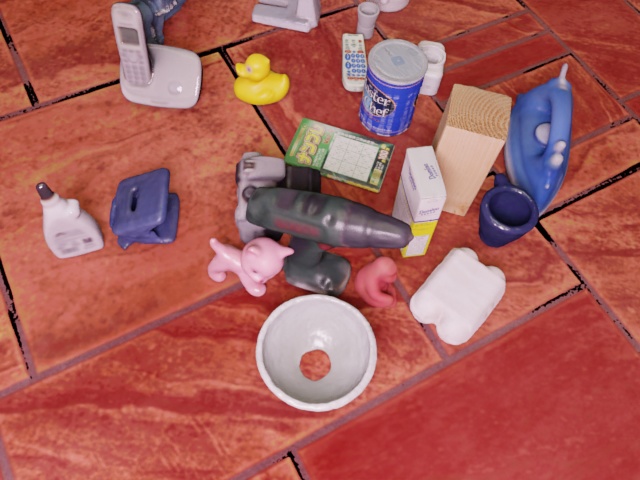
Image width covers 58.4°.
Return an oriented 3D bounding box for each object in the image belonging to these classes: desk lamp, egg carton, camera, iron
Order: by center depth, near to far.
[{"bbox_3d":[0.213,0.085,0.877,0.107,0.069,0.150,37,65,15],"label":"egg carton"},{"bbox_3d":[-0.066,-0.077,0.926,0.137,0.101,0.143,0,61,-4],"label":"camera"},{"bbox_3d":[0.398,-0.175,0.993,0.118,0.141,0.258,11,61,2],"label":"iron"},{"bbox_3d":[-0.029,-0.517,1.107,0.203,0.213,0.118,10,61,1],"label":"desk lamp"}]

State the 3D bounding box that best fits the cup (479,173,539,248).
[{"bbox_3d":[0.294,-0.041,0.938,0.092,0.095,0.117,-2,61,-6],"label":"cup"}]

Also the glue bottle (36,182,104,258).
[{"bbox_3d":[-0.375,-0.032,0.835,0.078,0.173,0.037,-14,63,-12],"label":"glue bottle"}]

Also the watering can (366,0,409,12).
[{"bbox_3d":[0.150,-0.583,1.168,0.101,0.194,0.173,-5,62,-7],"label":"watering can"}]

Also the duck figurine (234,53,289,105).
[{"bbox_3d":[-0.108,-0.304,1.056,0.104,0.086,0.077,0,61,-4],"label":"duck figurine"}]

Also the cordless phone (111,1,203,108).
[{"bbox_3d":[-0.283,-0.321,0.994,0.147,0.185,0.094,5,61,-1],"label":"cordless phone"}]

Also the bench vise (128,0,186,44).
[{"bbox_3d":[-0.308,-0.476,1.058,0.121,0.220,0.207,4,61,-2],"label":"bench vise"}]

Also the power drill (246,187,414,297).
[{"bbox_3d":[0.008,0.003,0.826,0.229,0.208,0.076,18,61,5],"label":"power drill"}]

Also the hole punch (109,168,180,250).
[{"bbox_3d":[-0.279,-0.051,0.900,0.101,0.091,0.108,-1,61,-5],"label":"hole punch"}]

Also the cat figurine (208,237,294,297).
[{"bbox_3d":[-0.106,0.027,0.856,0.127,0.118,0.067,18,61,6],"label":"cat figurine"}]

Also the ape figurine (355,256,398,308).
[{"bbox_3d":[0.093,0.057,0.870,0.076,0.092,0.078,22,62,8],"label":"ape figurine"}]

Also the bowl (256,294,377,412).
[{"bbox_3d":[-0.006,0.166,0.812,0.167,0.075,0.167,2,61,-3],"label":"bowl"}]
